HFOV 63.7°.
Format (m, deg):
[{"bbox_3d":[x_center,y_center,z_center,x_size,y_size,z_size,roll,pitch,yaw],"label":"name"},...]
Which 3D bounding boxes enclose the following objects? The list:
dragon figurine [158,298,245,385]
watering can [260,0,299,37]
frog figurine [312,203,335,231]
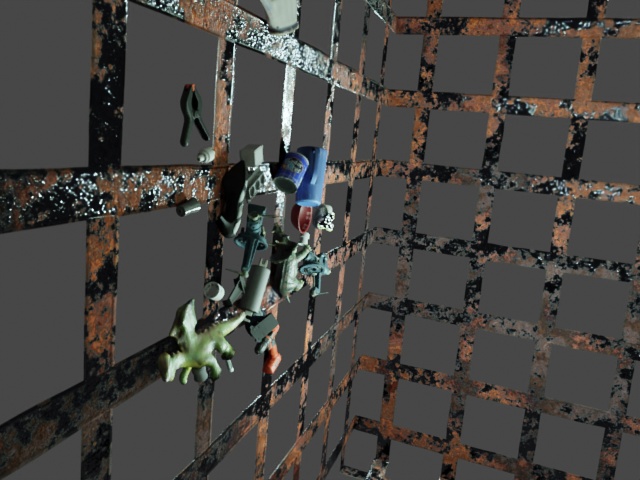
[{"bbox_3d":[-0.365,0.289,1.590,0.122,0.238,0.419,1,35,23],"label":"dragon figurine"},{"bbox_3d":[-0.152,-0.799,1.741,0.104,0.219,0.355,9,38,18],"label":"watering can"},{"bbox_3d":[0.008,-0.128,2.534,0.123,0.134,0.163,-22,40,-3],"label":"frog figurine"}]
